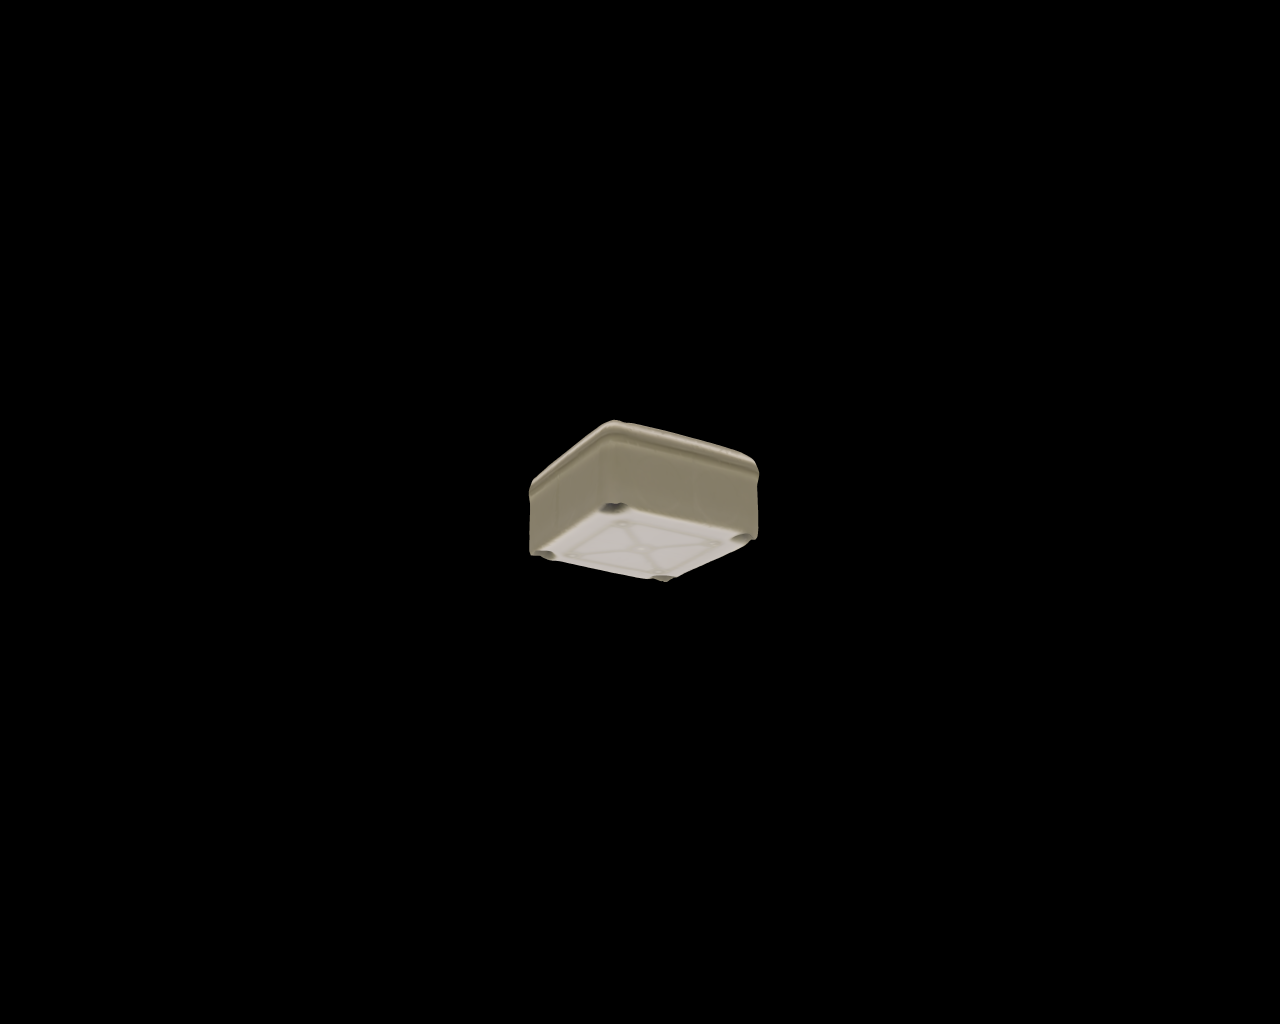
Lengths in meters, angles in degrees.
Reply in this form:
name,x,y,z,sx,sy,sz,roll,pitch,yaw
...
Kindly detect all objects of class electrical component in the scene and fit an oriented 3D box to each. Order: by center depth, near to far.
name,x,y,z,sx,sy,sz,roll,pitch,yaw
electrical component,0.001,-0.003,0.650,0.109,0.056,0.108,13,-26,-29
